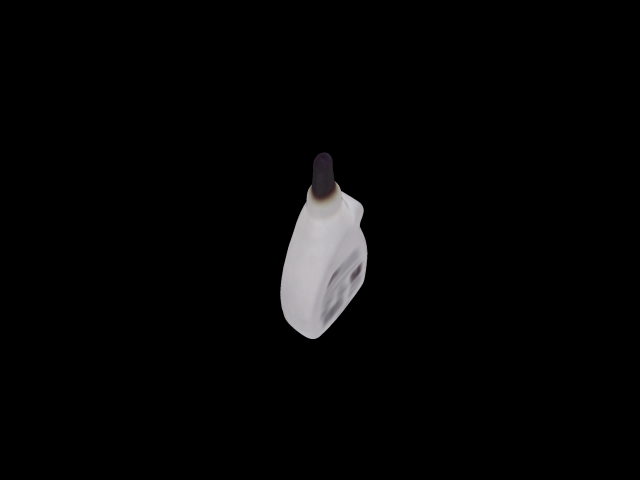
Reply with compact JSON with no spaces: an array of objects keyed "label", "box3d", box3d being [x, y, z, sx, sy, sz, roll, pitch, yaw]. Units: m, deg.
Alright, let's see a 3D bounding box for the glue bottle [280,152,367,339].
[{"label":"glue bottle","box3d":[0.004,0.001,0.400,0.037,0.173,0.078,33,61,21]}]
